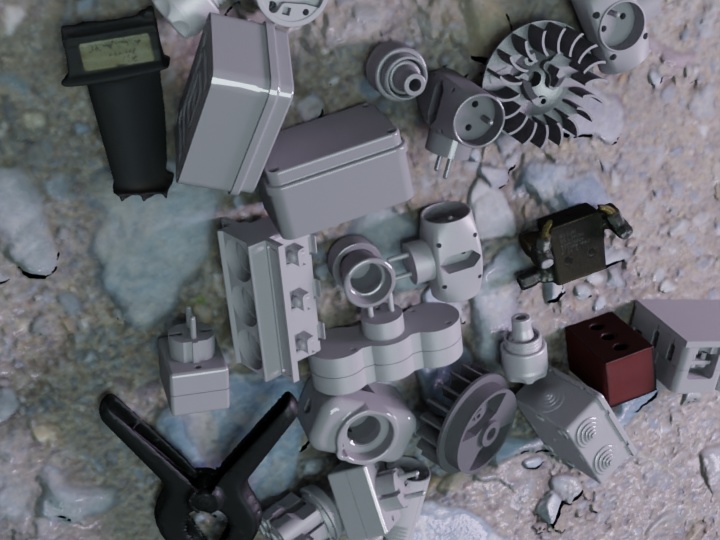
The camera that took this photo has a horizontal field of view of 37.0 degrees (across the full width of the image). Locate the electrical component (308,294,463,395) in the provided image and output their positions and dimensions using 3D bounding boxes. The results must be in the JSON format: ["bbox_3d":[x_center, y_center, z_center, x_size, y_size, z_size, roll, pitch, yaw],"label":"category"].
[{"bbox_3d":[0.021,0.053,0.929,0.138,0.052,0.073,-15,118,-13],"label":"electrical component"}]

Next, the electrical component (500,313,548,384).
[{"bbox_3d":[0.150,0.070,0.990,0.043,0.043,0.062,-15,117,-12],"label":"electrical component"}]

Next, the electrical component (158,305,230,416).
[{"bbox_3d":[-0.136,0.067,0.872,0.047,0.065,0.076,-6,116,-17],"label":"electrical component"}]

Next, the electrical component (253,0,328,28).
[{"bbox_3d":[-0.055,-0.208,0.780,0.055,0.047,0.055,-8,117,-16],"label":"electrical component"}]

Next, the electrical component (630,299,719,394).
[{"bbox_3d":[0.344,0.075,1.034,0.150,0.089,0.061,1,114,-20],"label":"electrical component"}]

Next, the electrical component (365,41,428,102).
[{"bbox_3d":[0.032,-0.151,0.830,0.043,0.062,0.043,-8,117,-16],"label":"electrical component"}]

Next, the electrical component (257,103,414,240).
[{"bbox_3d":[-0.023,-0.079,0.836,0.113,0.078,0.057,-20,122,-10],"label":"electrical component"}]

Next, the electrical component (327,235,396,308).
[{"bbox_3d":[0.000,0.000,0.895,0.045,0.055,0.045,-8,117,-16],"label":"electrical component"}]

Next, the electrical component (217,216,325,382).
[{"bbox_3d":[-0.070,0.019,0.873,0.063,0.079,0.121,-24,123,-33],"label":"electrical component"}]

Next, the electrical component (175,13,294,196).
[{"bbox_3d":[-0.092,-0.117,0.773,0.057,0.078,0.113,8,139,-20],"label":"electrical component"}]

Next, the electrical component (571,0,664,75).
[{"bbox_3d":[0.218,-0.213,0.877,0.079,0.044,0.077,-33,121,-3],"label":"electrical component"}]

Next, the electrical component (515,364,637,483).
[{"bbox_3d":[0.200,0.145,1.012,0.048,0.100,0.099,-43,121,-11],"label":"electrical component"}]

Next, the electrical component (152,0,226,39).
[{"bbox_3d":[-0.115,-0.198,0.766,0.062,0.043,0.043,-41,121,2],"label":"electrical component"}]

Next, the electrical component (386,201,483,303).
[{"bbox_3d":[0.061,-0.011,0.919,0.079,0.043,0.077,-16,119,-12],"label":"electrical component"}]

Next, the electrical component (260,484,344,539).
[{"bbox_3d":[-0.051,0.233,0.981,0.057,0.078,0.058,-33,117,-23],"label":"electrical component"}]

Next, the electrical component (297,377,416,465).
[{"bbox_3d":[-0.002,0.133,0.956,0.095,0.059,0.053,14,109,-25],"label":"electrical component"}]

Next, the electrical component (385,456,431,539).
[{"bbox_3d":[0.037,0.223,1.022,0.043,0.043,0.081,4,113,-21],"label":"electrical component"}]

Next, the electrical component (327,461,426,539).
[{"bbox_3d":[0.021,0.200,0.971,0.077,0.047,0.065,-18,91,20],"label":"electrical component"}]

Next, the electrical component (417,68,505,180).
[{"bbox_3d":[0.074,-0.112,0.855,0.043,0.077,0.079,6,113,-22],"label":"electrical component"}]
